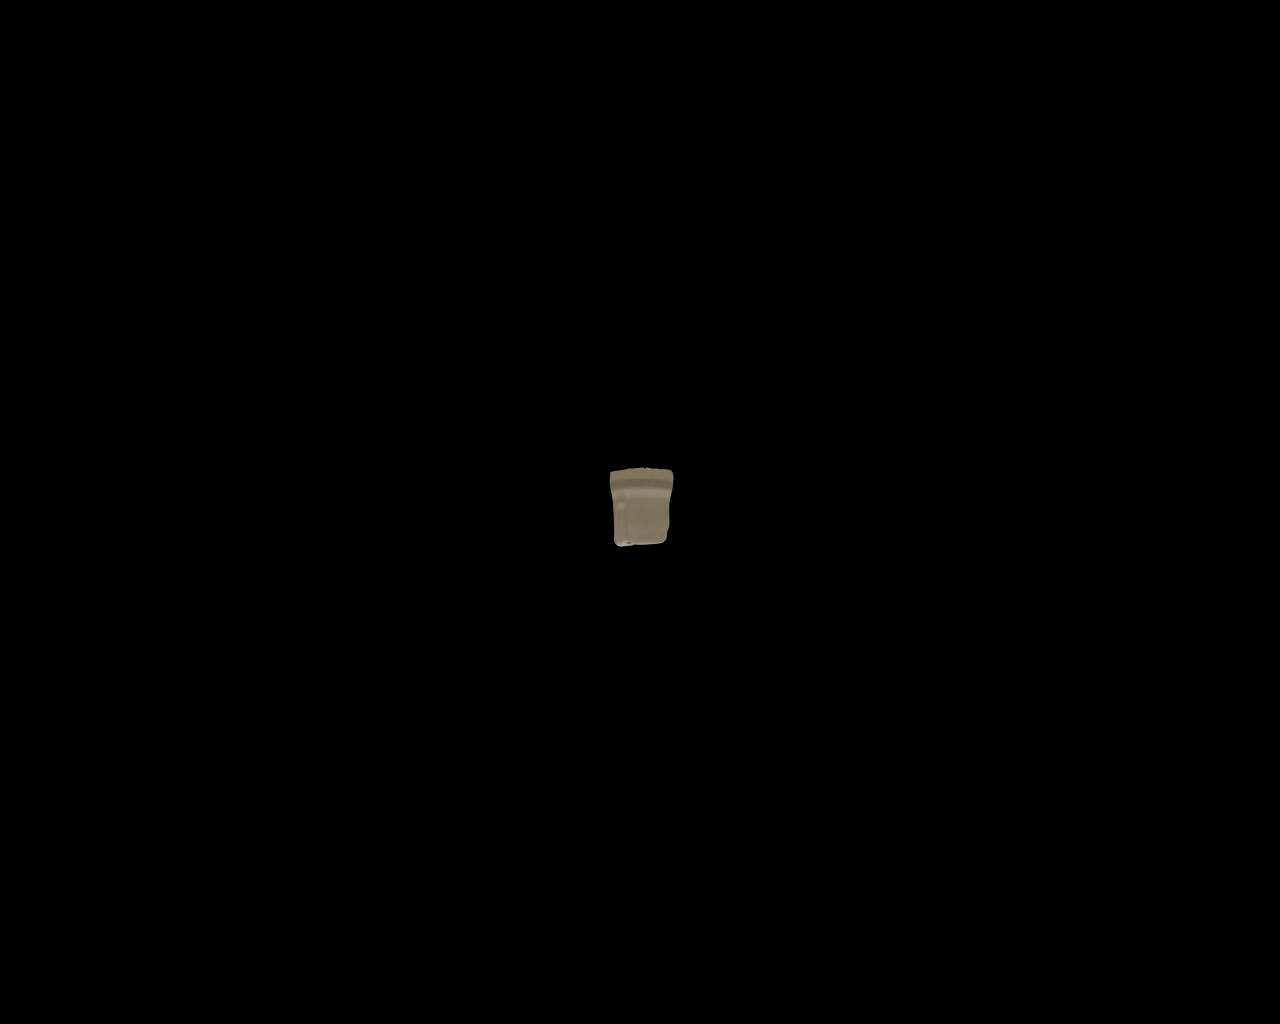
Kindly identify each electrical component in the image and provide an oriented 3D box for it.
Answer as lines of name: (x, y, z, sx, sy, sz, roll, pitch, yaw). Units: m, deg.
electrical component: (0.001, -0.003, 0.650, 0.040, 0.046, 0.040, 0, -6, 0)
